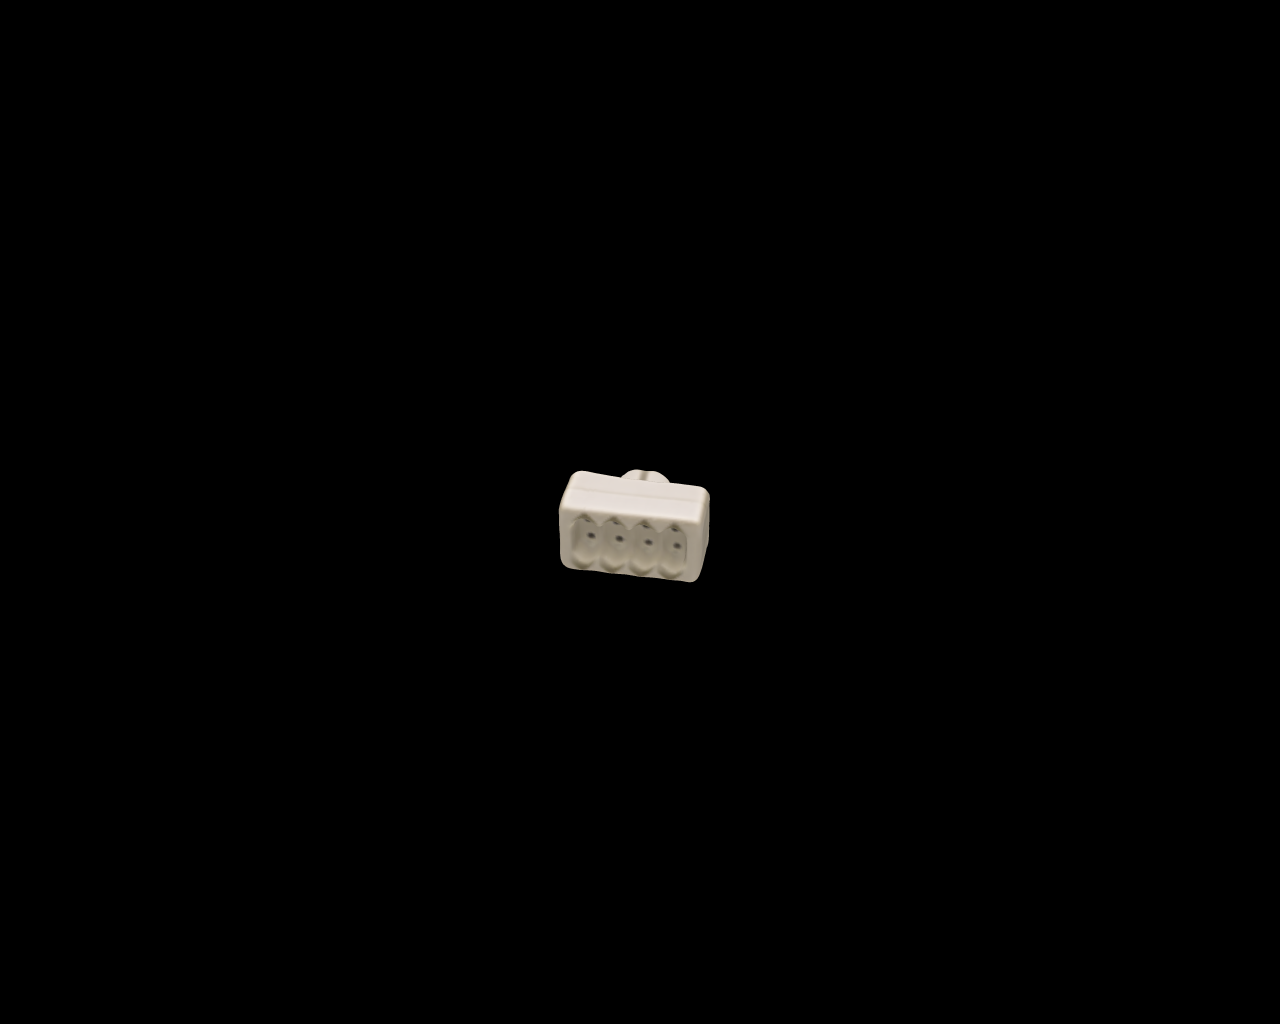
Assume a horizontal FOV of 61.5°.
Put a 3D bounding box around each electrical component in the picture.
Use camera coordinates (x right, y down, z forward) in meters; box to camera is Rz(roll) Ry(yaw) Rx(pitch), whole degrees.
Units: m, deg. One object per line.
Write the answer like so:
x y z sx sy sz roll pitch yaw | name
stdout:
0.001 -0.003 0.650 0.083 0.047 0.076 7 40 9 | electrical component
